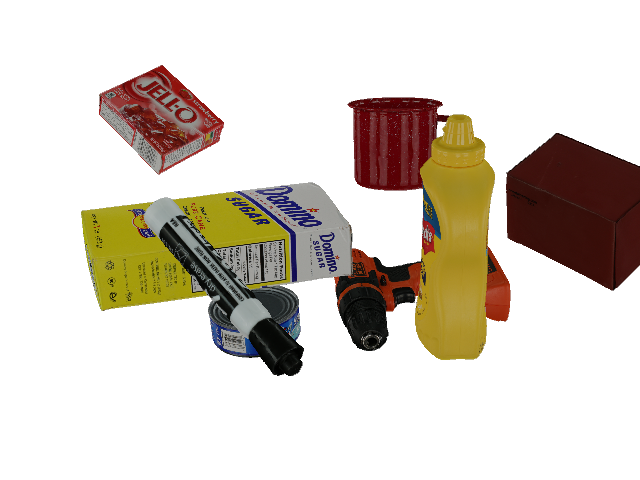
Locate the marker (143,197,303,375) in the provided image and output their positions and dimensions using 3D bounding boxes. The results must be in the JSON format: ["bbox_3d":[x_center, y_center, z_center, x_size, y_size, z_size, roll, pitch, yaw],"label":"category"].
[{"bbox_3d":[-0.048,0.023,0.530,0.020,0.020,0.121,0,39,-52],"label":"marker"}]

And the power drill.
[{"bbox_3d":[0.110,0.059,1.183,0.187,0.057,0.184,-3,28,-5],"label":"power drill"}]

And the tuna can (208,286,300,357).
[{"bbox_3d":[-0.062,0.075,1.007,0.086,0.034,0.086,-4,25,2],"label":"tuna can"}]

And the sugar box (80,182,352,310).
[{"bbox_3d":[-0.074,0.001,0.748,0.176,0.048,0.093,-10,26,-13],"label":"sugar box"}]

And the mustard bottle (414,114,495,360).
[{"bbox_3d":[0.107,-0.007,0.851,0.058,0.192,0.096,-1,26,0],"label":"mustard bottle"}]

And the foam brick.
[{"bbox_3d":[0.154,-0.018,0.623,0.051,0.053,0.078,-36,47,-27],"label":"foam brick"}]

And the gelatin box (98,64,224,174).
[{"bbox_3d":[-0.143,-0.110,0.955,0.073,0.089,0.030,-33,-22,-35],"label":"gelatin box"}]

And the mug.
[{"bbox_3d":[0.086,-0.096,1.058,0.117,0.081,0.093,1,14,7],"label":"mug"}]
